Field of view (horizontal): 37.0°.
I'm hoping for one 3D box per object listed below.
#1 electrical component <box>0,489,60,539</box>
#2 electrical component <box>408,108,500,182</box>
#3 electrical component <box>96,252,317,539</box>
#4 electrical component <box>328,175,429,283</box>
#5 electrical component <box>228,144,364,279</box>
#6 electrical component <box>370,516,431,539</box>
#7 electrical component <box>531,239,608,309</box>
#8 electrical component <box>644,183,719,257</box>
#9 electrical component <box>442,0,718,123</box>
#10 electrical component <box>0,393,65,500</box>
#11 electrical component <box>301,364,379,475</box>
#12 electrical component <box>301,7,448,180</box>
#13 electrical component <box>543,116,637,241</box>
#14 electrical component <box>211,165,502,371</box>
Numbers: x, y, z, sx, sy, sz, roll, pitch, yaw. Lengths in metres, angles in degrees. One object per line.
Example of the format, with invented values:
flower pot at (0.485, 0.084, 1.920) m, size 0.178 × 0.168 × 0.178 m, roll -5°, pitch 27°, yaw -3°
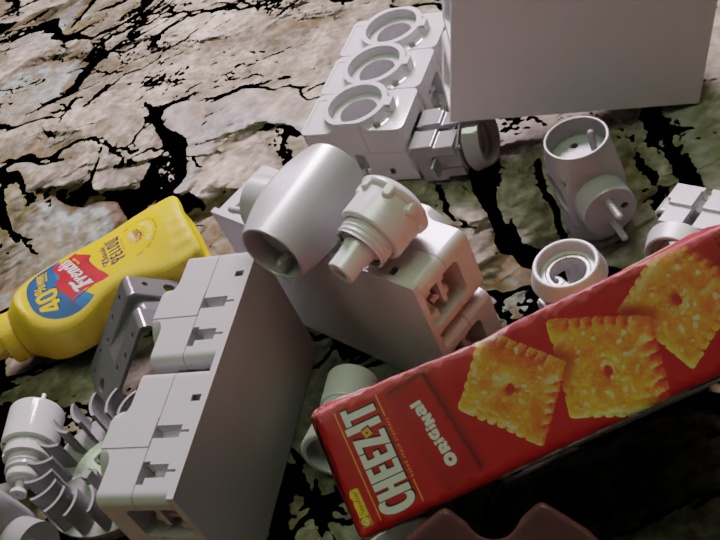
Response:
electrical component at (-0.218, 0.173, 0.681) m, size 0.079 × 0.077 × 0.043 m, roll 6°, pitch 51°, yaw 31°
electrical component at (0.075, -0.099, 0.831) m, size 0.055 × 0.048 × 0.066 m, roll -4°, pitch 48°, yaw 32°
electrical component at (-0.093, 0.091, 0.679) m, size 0.060 × 0.105 × 0.186 m, roll -6°, pitch 46°, yaw 22°
electrical component at (0.006, -0.021, 0.628) m, size 0.048 × 0.048 × 0.062 m, roll 23°, pitch 68°, yaw 41°
electrical component at (-0.048, -0.040, 0.674) m, size 0.079 × 0.043 × 0.077 m, roll 12°, pitch 54°, yaw 36°
electrical component at (0.036, 0.184, 0.571) m, size 0.099 × 0.064 × 0.099 m, roll -25°, pitch 31°, yaw 16°
electrical component at (0.136, 0.014, 0.679) m, size 0.048 × 0.055 × 0.066 m, roll -32°, pitch 42°, yaw -6°
electrical component at (0.212, -0.021, 0.684) m, size 0.066 × 0.048 × 0.055 m, roll 16°, pitch 49°, yaw 37°
electrical component at (0.155, -0.176, 0.787) m, size 0.186 × 0.105 × 0.060 m, roll -4°, pitch 41°, yaw -1°
electrical component at (-0.235, 0.127, 0.764) m, size 0.040 × 0.040 × 0.078 m, roll -15°, pitch 43°, yaw 13°
electrical component at (-0.009, 0.092, 0.685) m, size 0.044 × 0.044 × 0.065 m, roll -7°, pitch 40°, yaw 20°
electrical component at (0.021, -0.148, 0.895) m, size 0.089 × 0.061 × 0.150 m, roll 0°, pitch 48°, yaw 27°
electrical component at (0.158, -0.050, 0.715) m, size 0.043 × 0.077 × 0.079 m, roll -25°, pitch 42°, yaw 2°
electrical component at (0.000, 0.000, 0.724) m, size 0.186 × 0.105 × 0.060 m, roll 21°, pitch 60°, yaw 40°
